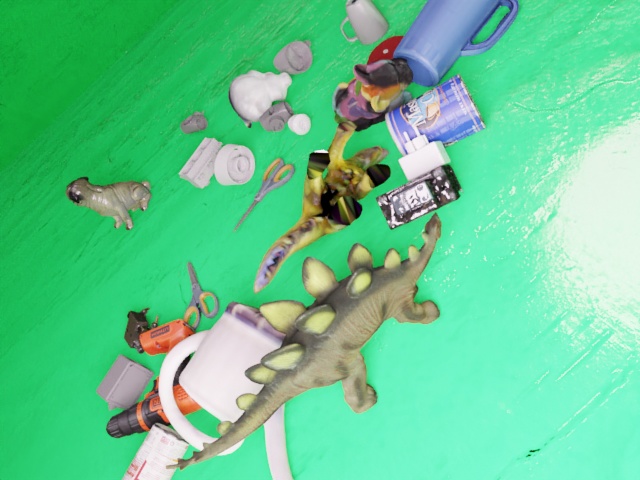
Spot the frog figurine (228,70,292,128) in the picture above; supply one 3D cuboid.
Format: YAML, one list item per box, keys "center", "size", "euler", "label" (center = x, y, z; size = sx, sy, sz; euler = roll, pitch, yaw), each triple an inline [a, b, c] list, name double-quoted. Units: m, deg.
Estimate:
- center: [-0.152, -0.382, 1.334]
  size: [0.158, 0.121, 0.140]
  euler: [-22, 58, 23]
  label: "frog figurine"

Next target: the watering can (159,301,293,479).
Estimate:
- center: [-0.105, 0.225, 0.780]
  size: [0.350, 0.102, 0.227]
  euler: [22, 71, 35]
  label: "watering can"

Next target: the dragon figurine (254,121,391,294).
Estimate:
- center: [0.003, -0.044, 0.871]
  size: [0.417, 0.122, 0.238]
  euler: [-50, -6, -25]
  label: "dragon figurine"
